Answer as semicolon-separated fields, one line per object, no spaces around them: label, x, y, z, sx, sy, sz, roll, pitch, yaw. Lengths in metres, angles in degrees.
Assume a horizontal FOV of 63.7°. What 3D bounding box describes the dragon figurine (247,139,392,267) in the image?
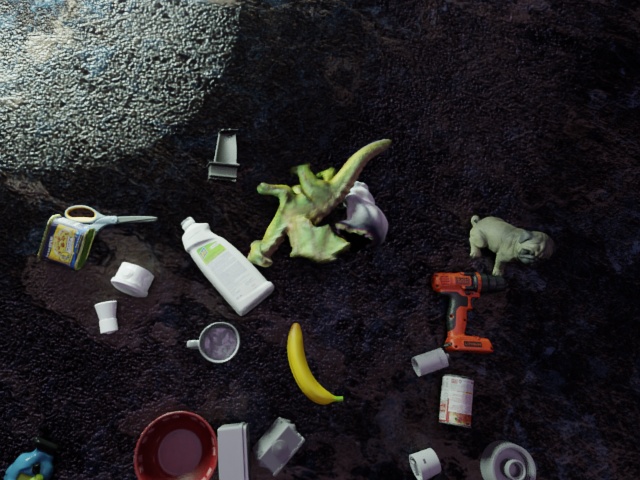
dragon figurine;0.003;-0.058;1.148;0.408;0.247;0.120;-24;-27;13

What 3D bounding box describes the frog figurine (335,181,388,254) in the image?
frog figurine;0.108;-0.064;1.217;0.122;0.163;0.135;-14;-44;44
